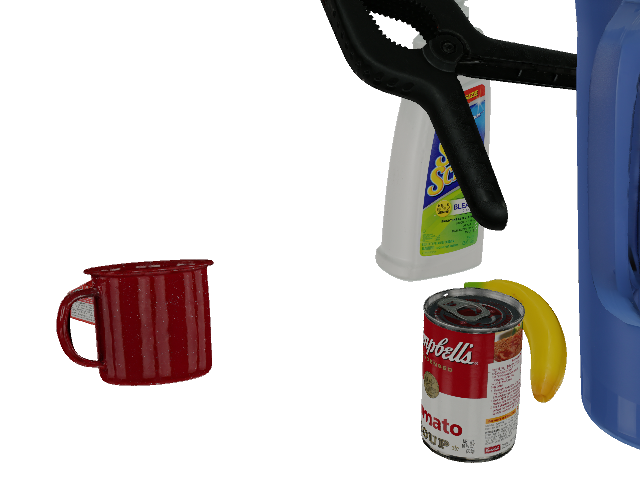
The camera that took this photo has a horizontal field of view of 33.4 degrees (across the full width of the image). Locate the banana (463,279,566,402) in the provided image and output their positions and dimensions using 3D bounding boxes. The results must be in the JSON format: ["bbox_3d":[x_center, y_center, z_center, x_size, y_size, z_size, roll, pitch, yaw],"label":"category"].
[{"bbox_3d":[0.221,0.096,1.134,0.069,0.037,0.198,-28,36,0],"label":"banana"}]

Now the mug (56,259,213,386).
[{"bbox_3d":[-0.130,0.059,0.761,0.117,0.081,0.093,-5,3,-35],"label":"mug"}]

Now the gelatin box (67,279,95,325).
[{"bbox_3d":[-0.180,0.057,1.002,0.089,0.030,0.073,13,23,23],"label":"gelatin box"}]

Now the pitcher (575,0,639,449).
[{"bbox_3d":[0.184,-0.015,0.530,0.149,0.243,0.145,-4,19,-4],"label":"pitcher"}]

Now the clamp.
[{"bbox_3d":[0.080,-0.110,0.712,0.210,0.164,0.036,32,-30,4],"label":"clamp"}]

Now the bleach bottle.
[{"bbox_3d":[0.106,-0.093,0.973,0.102,0.251,0.068,-10,24,-26],"label":"bleach bottle"}]

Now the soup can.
[{"bbox_3d":[0.103,0.092,0.735,0.068,0.102,0.068,0,21,0],"label":"soup can"}]
